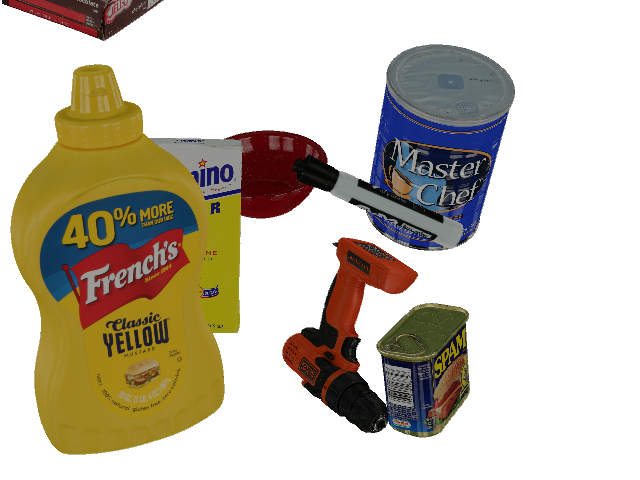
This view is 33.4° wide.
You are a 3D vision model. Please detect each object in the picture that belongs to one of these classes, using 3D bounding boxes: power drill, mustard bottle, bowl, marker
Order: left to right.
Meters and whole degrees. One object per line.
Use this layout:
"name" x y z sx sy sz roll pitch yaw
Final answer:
"mustard bottle" -0.102 0.008 0.532 0.096 0.192 0.058 -12 24 -22
"bowl" -0.072 -0.074 1.312 0.162 0.055 0.162 -2 34 1
"power drill" 0.041 0.105 1.223 0.057 0.188 0.185 12 16 -42
"marker" 0.037 -0.026 0.698 0.121 0.020 0.020 24 -6 -14

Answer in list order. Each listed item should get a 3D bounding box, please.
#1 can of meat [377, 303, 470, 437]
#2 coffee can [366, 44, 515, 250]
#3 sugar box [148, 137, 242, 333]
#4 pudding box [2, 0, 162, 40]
"can of meat" 0.097 0.117 0.969 0.058 0.084 0.101 7 26 30
"coffee can" 0.096 -0.077 0.891 0.102 0.140 0.103 4 44 -4
"sugar box" -0.119 -0.004 0.980 0.093 0.176 0.048 0 14 -5
"pudding box" -0.175 -0.200 0.817 0.090 0.039 0.113 22 35 11
